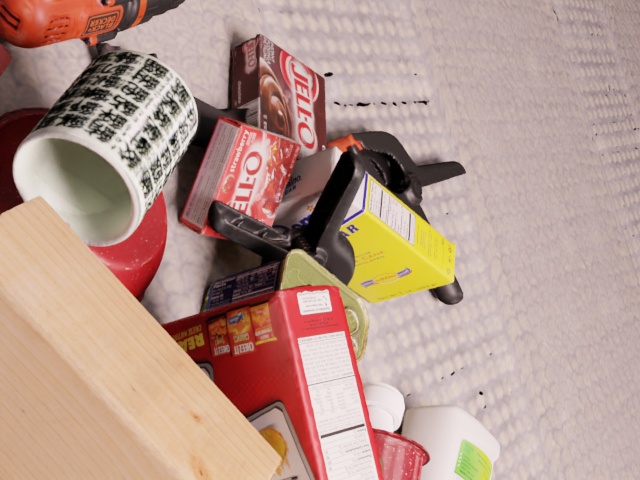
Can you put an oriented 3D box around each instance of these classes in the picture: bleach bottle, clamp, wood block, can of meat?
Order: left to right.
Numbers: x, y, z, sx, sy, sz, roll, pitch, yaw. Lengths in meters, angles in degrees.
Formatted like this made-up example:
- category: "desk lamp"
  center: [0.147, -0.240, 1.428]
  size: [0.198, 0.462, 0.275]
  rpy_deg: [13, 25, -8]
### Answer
- category: "wood block"
  center: [-0.129, 0.088, 0.586]
  size: [0.206, 0.091, 0.090]
  rpy_deg: [47, 21, -3]
- category: "can of meat"
  center: [-0.026, 0.059, 0.807]
  size: [0.102, 0.084, 0.057]
  rpy_deg: [39, 46, -37]
- category: "clamp"
  center: [-0.005, 0.001, 0.830]
  size: [0.171, 0.120, 0.039]
  rpy_deg: [62, 8, -54]
- category: "clamp"
  center: [0.084, -0.053, 1.046]
  size: [0.209, 0.036, 0.164]
  rpy_deg: [41, 45, -36]
- category: "bleach bottle"
  center: [0.094, 0.272, 0.899]
  size: [0.102, 0.068, 0.250]
  rpy_deg: [46, 46, -41]

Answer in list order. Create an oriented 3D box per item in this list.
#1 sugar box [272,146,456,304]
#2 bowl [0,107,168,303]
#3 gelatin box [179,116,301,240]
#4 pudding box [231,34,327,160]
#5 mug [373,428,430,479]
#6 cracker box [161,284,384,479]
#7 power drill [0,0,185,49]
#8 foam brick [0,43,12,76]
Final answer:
- category: "sugar box"
  center: [0.030, -0.007, 0.904]
  size: [0.176, 0.094, 0.048]
  rpy_deg: [33, 50, -41]
- category: "bowl"
  center: [-0.152, -0.019, 0.699]
  size: [0.161, 0.055, 0.162]
  rpy_deg: [26, 55, -45]
- category: "gelatin box"
  center: [-0.060, -0.043, 0.818]
  size: [0.073, 0.030, 0.089]
  rpy_deg: [13, 101, -52]
- category: "pudding box"
  center: [-0.034, -0.106, 0.908]
  size: [0.089, 0.039, 0.113]
  rpy_deg: [26, 55, -45]
- category: "mug"
  center: [0.042, 0.204, 0.832]
  size: [0.117, 0.093, 0.081]
  rpy_deg: [34, 55, -35]
- category: "cracker box"
  center: [-0.042, 0.149, 0.679]
  size: [0.071, 0.164, 0.214]
  rpy_deg: [-4, 78, -52]
- category: "power drill"
  center: [-0.123, -0.217, 0.720]
  size: [0.057, 0.188, 0.184]
  rpy_deg: [40, 35, 10]
- category: "foam brick"
  center: [-0.234, -0.113, 0.633]
  size: [0.078, 0.051, 0.053]
  rpy_deg: [51, 39, -27]
